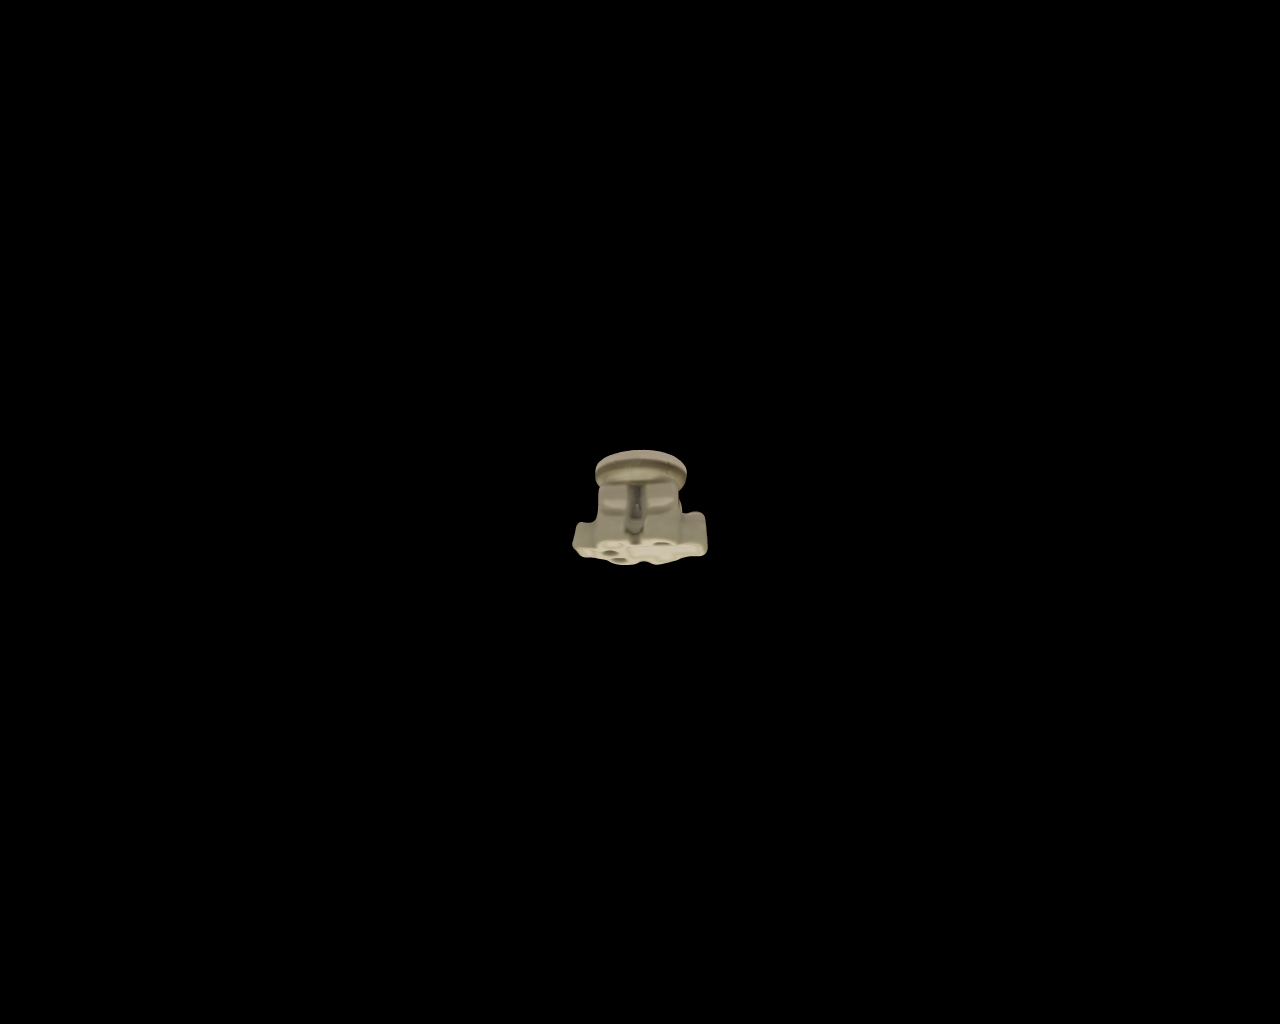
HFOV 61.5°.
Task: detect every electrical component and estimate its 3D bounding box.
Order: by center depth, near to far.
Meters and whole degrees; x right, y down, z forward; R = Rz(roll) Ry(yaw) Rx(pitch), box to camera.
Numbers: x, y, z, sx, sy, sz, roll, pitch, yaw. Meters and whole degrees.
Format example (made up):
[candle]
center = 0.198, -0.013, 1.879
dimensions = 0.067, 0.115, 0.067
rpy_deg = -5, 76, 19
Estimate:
[electrical component]
center = 0.001, -0.003, 0.650
dimensions = 0.078, 0.057, 0.058
rpy_deg = -2, -19, 7
